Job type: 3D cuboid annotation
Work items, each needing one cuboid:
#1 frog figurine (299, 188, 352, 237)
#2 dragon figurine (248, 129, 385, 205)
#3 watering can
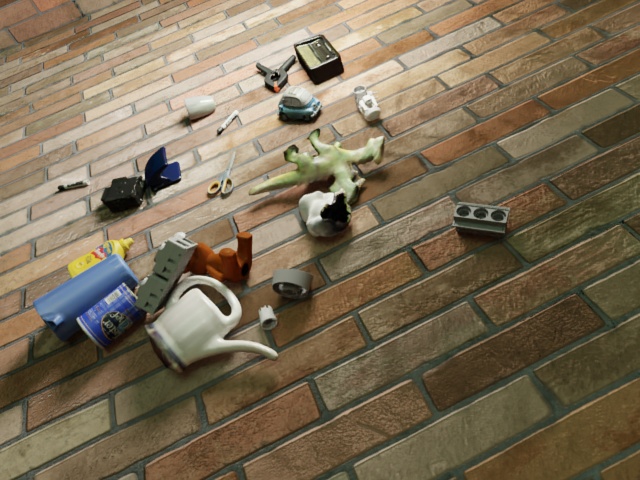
[{"bbox_3d":[0.004,-0.070,1.395,0.159,0.121,0.140,-7,53,52],"label":"frog figurine"},{"bbox_3d":[0.012,-0.183,1.489,0.411,0.120,0.247,-37,56,-4],"label":"dragon figurine"},{"bbox_3d":[-0.271,0.222,1.211,0.226,0.101,0.352,-40,54,-16],"label":"watering can"}]
